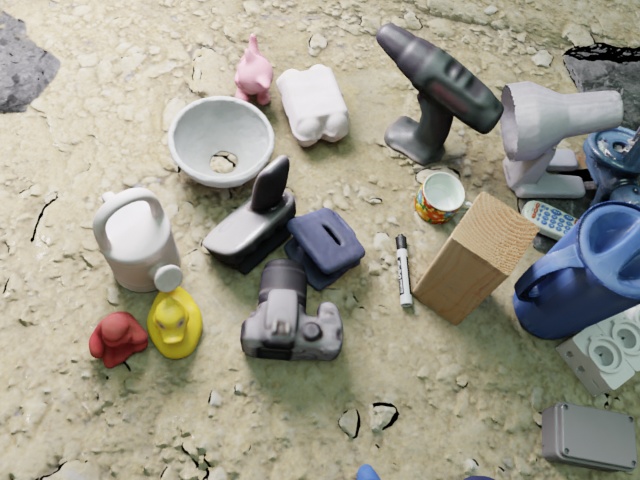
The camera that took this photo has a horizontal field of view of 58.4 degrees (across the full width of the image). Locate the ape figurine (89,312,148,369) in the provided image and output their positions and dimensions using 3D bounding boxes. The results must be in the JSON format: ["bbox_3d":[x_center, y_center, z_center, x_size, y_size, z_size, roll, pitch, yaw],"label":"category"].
[{"bbox_3d":[-0.275,0.128,0.777,0.078,0.092,0.076,6,64,-4],"label":"ape figurine"}]

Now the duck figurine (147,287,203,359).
[{"bbox_3d":[-0.206,0.106,0.799,0.077,0.086,0.104,-7,66,-10],"label":"duck figurine"}]

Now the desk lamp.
[{"bbox_3d":[0.371,-0.164,0.928,0.203,0.213,0.118,0,65,-7],"label":"desk lamp"}]

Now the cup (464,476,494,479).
[{"bbox_3d":[0.206,0.346,0.731,0.118,0.095,0.091,-24,70,-17],"label":"cup"}]

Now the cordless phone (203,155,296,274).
[{"bbox_3d":[-0.100,-0.044,0.828,0.094,0.185,0.148,38,66,11],"label":"cordless phone"}]

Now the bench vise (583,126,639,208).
[{"bbox_3d":[0.519,-0.127,0.925,0.121,0.220,0.207,-12,67,-12],"label":"bench vise"}]

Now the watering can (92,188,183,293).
[{"bbox_3d":[-0.247,-0.003,0.785,0.172,0.194,0.101,29,65,7],"label":"watering can"}]

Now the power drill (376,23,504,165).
[{"bbox_3d":[0.173,-0.223,0.934,0.229,0.208,0.076,31,65,8],"label":"power drill"}]

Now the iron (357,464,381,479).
[{"bbox_3d":[0.081,0.400,0.664,0.119,0.141,0.258,-22,69,-16],"label":"iron"}]

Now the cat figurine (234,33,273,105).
[{"bbox_3d":[-0.113,-0.293,0.982,0.067,0.118,0.128,0,65,-7],"label":"cat figurine"}]

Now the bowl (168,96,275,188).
[{"bbox_3d":[-0.159,-0.147,0.931,0.167,0.075,0.167,3,64,-6],"label":"bowl"}]

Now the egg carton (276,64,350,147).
[{"bbox_3d":[-0.011,-0.234,0.994,0.107,0.069,0.150,-14,67,-13],"label":"egg carton"}]

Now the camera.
[{"bbox_3d":[-0.037,0.096,0.816,0.143,0.101,0.137,4,64,-5],"label":"camera"}]

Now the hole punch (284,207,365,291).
[{"bbox_3d":[0.008,0.003,0.872,0.101,0.091,0.108,-34,73,-20],"label":"hole punch"}]
